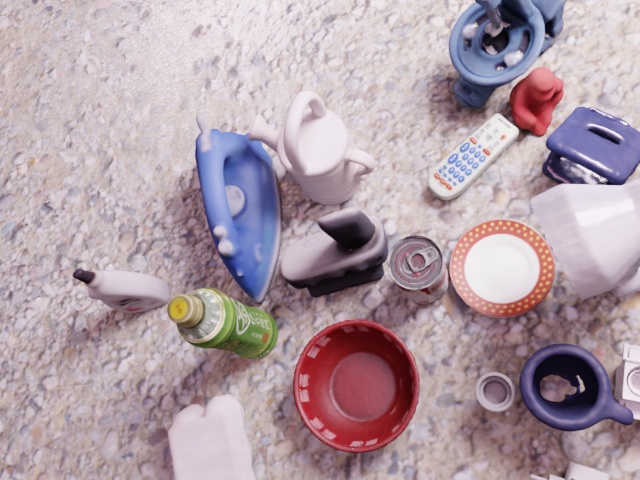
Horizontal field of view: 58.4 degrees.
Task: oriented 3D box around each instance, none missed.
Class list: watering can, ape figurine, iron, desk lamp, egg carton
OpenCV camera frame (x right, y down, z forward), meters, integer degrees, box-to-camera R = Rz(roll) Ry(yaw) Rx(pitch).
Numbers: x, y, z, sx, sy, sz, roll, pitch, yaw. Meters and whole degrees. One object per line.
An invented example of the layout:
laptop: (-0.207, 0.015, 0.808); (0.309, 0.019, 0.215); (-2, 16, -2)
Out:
watering can: (-0.014, -0.125, 0.769); (0.172, 0.194, 0.101); (-5, 72, 15)
ape figurine: (0.288, -0.193, 0.756); (0.078, 0.092, 0.076); (-31, 67, 6)
iron: (-0.126, -0.046, 0.807); (0.118, 0.142, 0.258); (-16, 70, 11)
desk lamp: (0.335, -0.011, 0.621); (0.203, 0.214, 0.118); (-22, 69, 9)
egg carton: (-0.138, 0.286, 0.748); (0.107, 0.069, 0.150); (-21, 69, 10)

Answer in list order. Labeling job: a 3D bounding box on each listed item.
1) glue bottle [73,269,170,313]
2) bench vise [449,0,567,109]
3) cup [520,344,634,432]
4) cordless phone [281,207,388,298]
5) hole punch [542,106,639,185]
glue bottle: (-0.286, 0.067, 0.802); (0.078, 0.173, 0.037); (-20, 69, 10)
bench vise: (0.239, -0.297, 0.733); (0.121, 0.220, 0.207); (25, 82, 22)
cup: (0.284, 0.173, 0.644); (0.117, 0.095, 0.092); (24, 82, 22)
cordless phone: (0.007, 0.003, 0.729); (0.147, 0.185, 0.094); (-22, 69, 9)
hole punch: (0.344, -0.117, 0.717); (0.108, 0.091, 0.101); (35, 86, 23)
